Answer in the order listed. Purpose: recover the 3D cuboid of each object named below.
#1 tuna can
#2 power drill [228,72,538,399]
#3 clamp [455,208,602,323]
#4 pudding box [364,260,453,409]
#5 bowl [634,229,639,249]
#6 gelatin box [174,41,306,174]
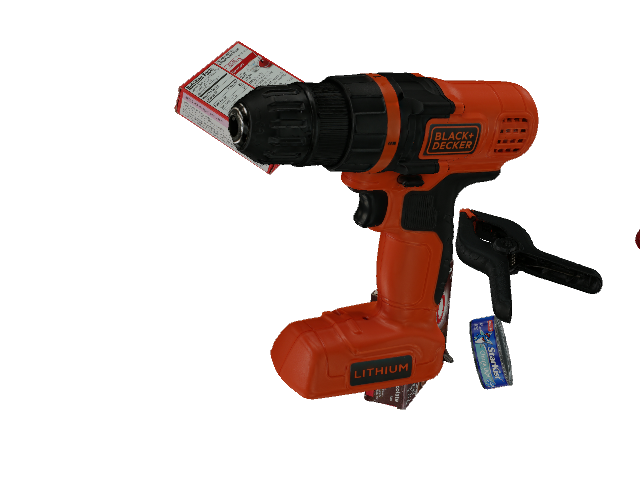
[{"bbox_3d":[0.202,0.132,1.263,0.034,0.086,0.086,-12,-3,14],"label":"tuna can"},{"bbox_3d":[0.025,-0.003,0.595,0.184,0.188,0.057,-4,32,-28],"label":"power drill"},{"bbox_3d":[0.201,0.018,1.084,0.120,0.039,0.171,-6,37,-18],"label":"clamp"},{"bbox_3d":[0.071,0.069,0.846,0.039,0.090,0.113,10,19,19],"label":"pudding box"},{"bbox_3d":[0.410,0.025,1.111,0.162,0.055,0.162,-3,22,1],"label":"bowl"},{"bbox_3d":[-0.050,-0.099,0.782,0.089,0.030,0.073,33,52,11],"label":"gelatin box"}]
